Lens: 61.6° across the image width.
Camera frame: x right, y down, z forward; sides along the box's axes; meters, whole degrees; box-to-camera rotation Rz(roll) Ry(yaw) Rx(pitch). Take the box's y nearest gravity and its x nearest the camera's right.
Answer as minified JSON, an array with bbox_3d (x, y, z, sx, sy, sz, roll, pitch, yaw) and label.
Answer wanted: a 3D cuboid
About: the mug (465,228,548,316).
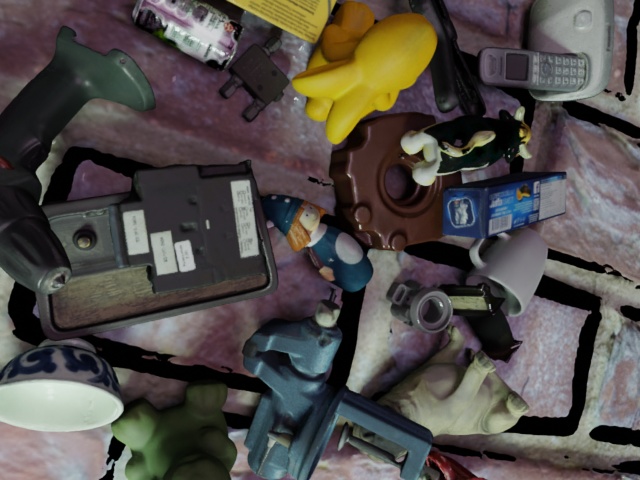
[{"bbox_3d":[0.246,0.028,0.713,0.109,0.081,0.107,47,66,-11],"label":"mug"}]

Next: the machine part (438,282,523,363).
[{"bbox_3d":[0.214,0.106,0.708,0.138,0.084,0.039,52,48,-25],"label":"machine part"}]

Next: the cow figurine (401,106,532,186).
[{"bbox_3d":[0.187,-0.114,0.612,0.167,0.098,0.068,-16,92,-22],"label":"cow figurine"}]

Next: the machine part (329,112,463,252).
[{"bbox_3d":[0.098,-0.072,0.658,0.179,0.056,0.179,-1,93,-22],"label":"machine part"}]

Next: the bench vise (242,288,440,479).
[{"bbox_3d":[0.025,0.186,0.589,0.241,0.129,0.223,24,93,13],"label":"bench vise"}]

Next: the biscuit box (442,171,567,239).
[{"bbox_3d":[0.234,-0.048,0.672,0.202,0.063,0.059,-12,104,-40],"label":"biscuit box"}]

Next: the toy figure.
[{"bbox_3d":[-0.002,-0.002,0.624,0.058,0.064,0.154,-40,112,18],"label":"toy figure"}]

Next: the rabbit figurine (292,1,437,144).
[{"bbox_3d":[0.045,-0.187,0.569,0.162,0.173,0.121,-41,110,-18],"label":"rabbit figurine"}]

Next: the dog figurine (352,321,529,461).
[{"bbox_3d":[0.151,0.226,0.685,0.190,0.121,0.172,-42,104,1],"label":"dog figurine"}]

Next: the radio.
[{"bbox_3d":[-0.167,0.010,0.552,0.230,0.073,0.131,-11,98,-20],"label":"radio"}]

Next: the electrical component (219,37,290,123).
[{"bbox_3d":[-0.067,-0.183,0.606,0.063,0.021,0.094,44,78,-18],"label":"electrical component"}]

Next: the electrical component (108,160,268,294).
[{"bbox_3d":[-0.123,-0.013,0.499,0.134,0.058,0.114,-7,93,-19],"label":"electrical component"}]

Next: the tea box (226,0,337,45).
[{"bbox_3d":[-0.062,-0.278,0.532,0.169,0.068,0.098,19,112,-29],"label":"tea box"}]

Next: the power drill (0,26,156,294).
[{"bbox_3d":[-0.242,-0.082,0.475,0.232,0.086,0.207,29,73,18],"label":"power drill"}]

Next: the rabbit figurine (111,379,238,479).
[{"bbox_3d":[-0.136,0.236,0.527,0.121,0.170,0.159,-6,95,-20],"label":"rabbit figurine"}]

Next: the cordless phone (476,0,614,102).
[{"bbox_3d":[0.284,-0.257,0.704,0.184,0.089,0.146,0,94,-17],"label":"cordless phone"}]
